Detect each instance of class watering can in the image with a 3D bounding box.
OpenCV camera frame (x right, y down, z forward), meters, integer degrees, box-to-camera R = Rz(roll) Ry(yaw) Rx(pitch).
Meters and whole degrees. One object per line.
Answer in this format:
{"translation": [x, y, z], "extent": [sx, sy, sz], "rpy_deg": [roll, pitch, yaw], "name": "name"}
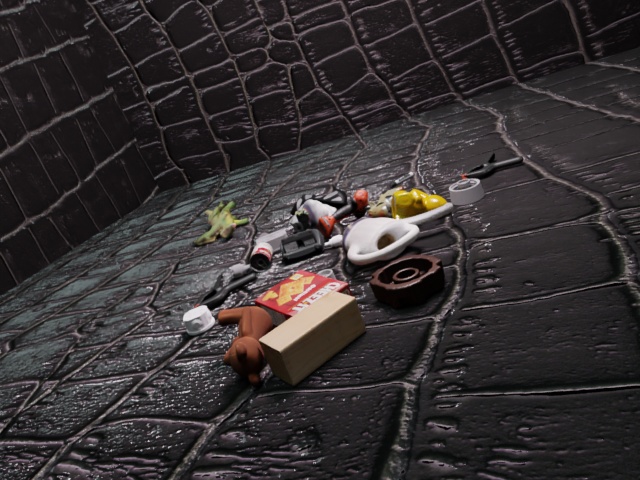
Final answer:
{"translation": [0.205, -0.023, 1.479], "extent": [0.352, 0.103, 0.225], "rpy_deg": [-30, 21, -27], "name": "watering can"}

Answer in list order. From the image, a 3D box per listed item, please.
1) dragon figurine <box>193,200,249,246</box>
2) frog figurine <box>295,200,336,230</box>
{"translation": [-0.478, -0.064, 2.307], "extent": [0.409, 0.120, 0.247], "rpy_deg": [-1, 34, 47], "name": "dragon figurine"}
{"translation": [0.006, -0.094, 1.874], "extent": [0.161, 0.120, 0.139], "rpy_deg": [-22, 48, -32], "name": "frog figurine"}
